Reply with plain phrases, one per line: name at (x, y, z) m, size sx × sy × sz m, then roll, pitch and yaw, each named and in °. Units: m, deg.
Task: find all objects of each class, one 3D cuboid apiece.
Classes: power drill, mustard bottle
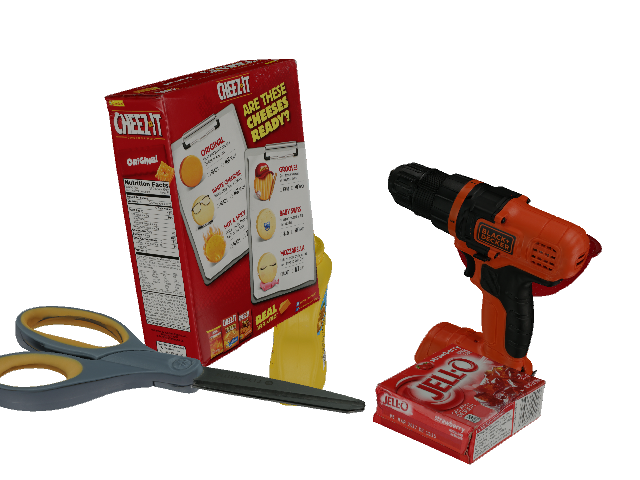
power drill at (0.130, 0.036, 0.924) m, size 0.185 × 0.188 × 0.057 m, roll 27°, pitch 40°, yaw 30°
mustard bottle at (-0.019, 0.064, 1.033) m, size 0.058 × 0.192 × 0.096 m, roll 4°, pitch 38°, yaw 1°

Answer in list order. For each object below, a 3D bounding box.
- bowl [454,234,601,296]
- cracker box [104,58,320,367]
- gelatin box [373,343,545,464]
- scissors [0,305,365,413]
bowl at (0.211, 0.018, 1.130) m, size 0.162 × 0.055 × 0.162 m, roll 6°, pitch 17°, yaw -2°
cracker box at (-0.081, -0.027, 0.861) m, size 0.072 × 0.214 × 0.163 m, roll 5°, pitch 20°, yaw 35°
gelatin box at (0.088, 0.101, 0.676) m, size 0.073 × 0.030 × 0.089 m, roll 20°, pitch 25°, yaw 36°
scissors at (-0.088, 0.074, 0.540) m, size 0.202 × 0.016 × 0.096 m, roll 16°, pitch 29°, yaw 28°
